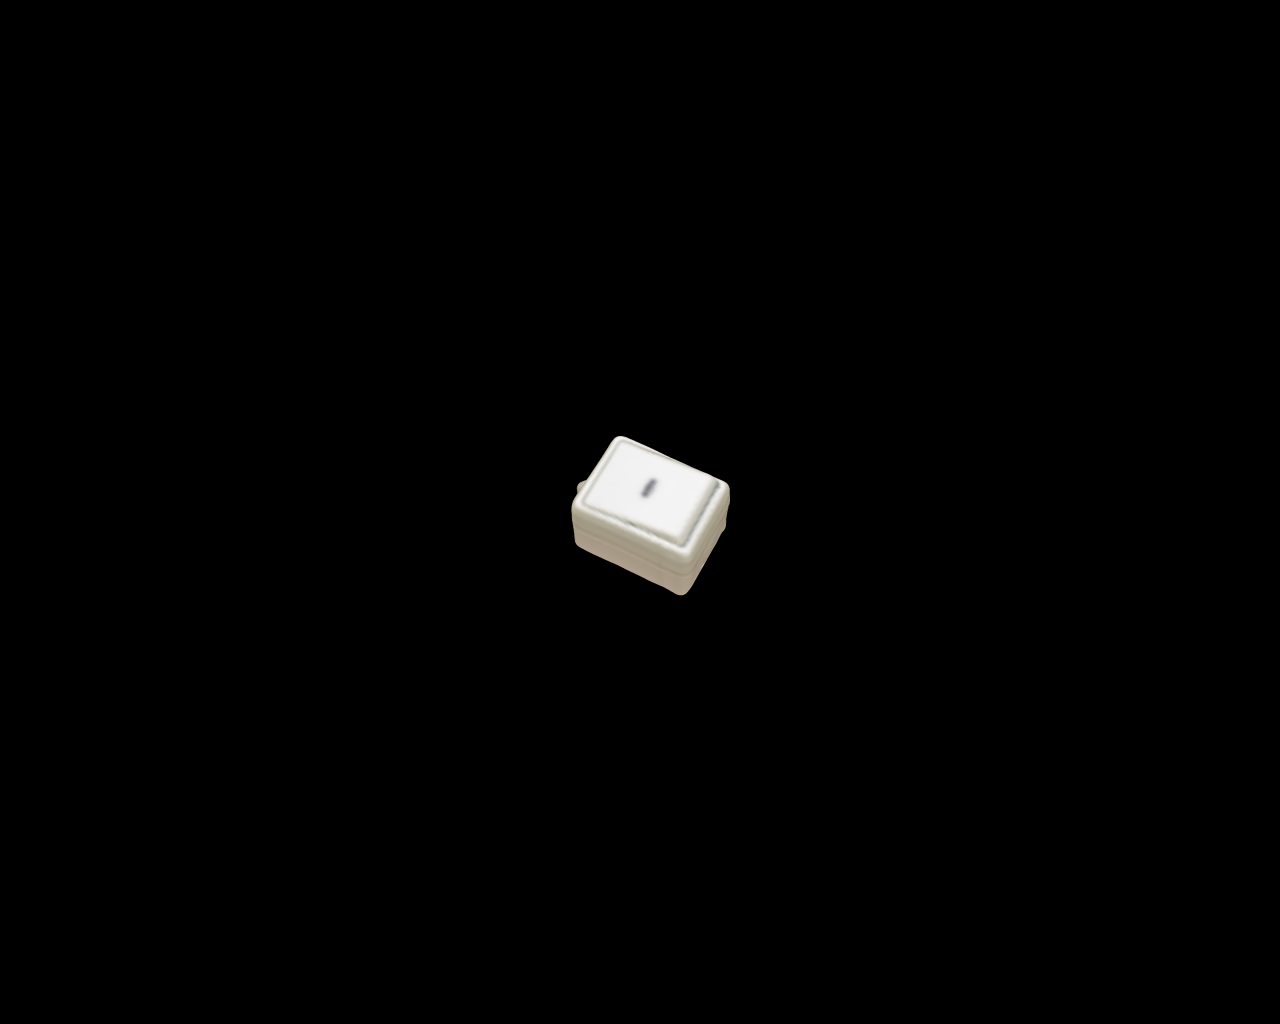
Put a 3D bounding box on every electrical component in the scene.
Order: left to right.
[{"bbox_3d":[0.001,-0.003,0.650,0.096,0.062,0.061,25,-27,14],"label":"electrical component"}]
